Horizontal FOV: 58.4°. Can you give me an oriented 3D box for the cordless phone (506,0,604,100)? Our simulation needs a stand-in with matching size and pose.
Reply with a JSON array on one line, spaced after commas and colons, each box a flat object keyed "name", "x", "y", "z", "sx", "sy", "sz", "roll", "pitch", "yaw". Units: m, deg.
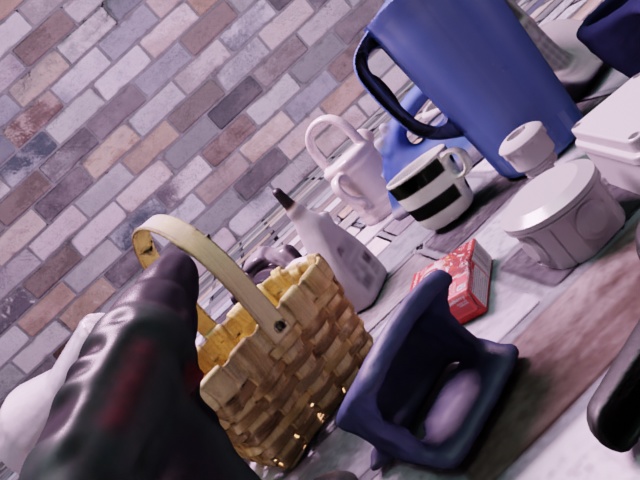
[{"name": "cordless phone", "x": 0.275, "y": -0.269, "z": 0.725, "sx": 0.148, "sy": 0.185, "sz": 0.094, "roll": -50, "pitch": 12, "yaw": -32}]

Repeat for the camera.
[{"name": "camera", "x": -0.097, "y": 0.079, "z": 0.964, "sx": 0.143, "sy": 0.101, "sz": 0.137, "roll": -40, "pitch": 11, "yaw": 17}]

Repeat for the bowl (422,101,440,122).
[{"name": "bowl", "x": 0.262, "y": -0.244, "z": 0.990, "sx": 0.167, "sy": 0.075, "sz": 0.167, "roll": -41, "pitch": 10, "yaw": 10}]

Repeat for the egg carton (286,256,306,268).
[{"name": "egg carton", "x": -0.024, "y": 0.074, "z": 0.795, "sx": 0.107, "sy": 0.069, "sz": 0.150, "roll": -47, "pitch": 11, "yaw": -23}]

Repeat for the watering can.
[{"name": "watering can", "x": 0.055, "y": -0.129, "z": 0.969, "sx": 0.101, "sy": 0.194, "sz": 0.173, "roll": -40, "pitch": 11, "yaw": 18}]

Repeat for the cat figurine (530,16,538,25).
[{"name": "cat figurine", "x": 0.327, "y": -0.314, "z": 0.902, "sx": 0.067, "sy": 0.118, "sz": 0.128, "roll": -31, "pitch": 16, "yaw": 49}]

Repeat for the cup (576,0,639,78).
[{"name": "cup", "x": 0.306, "y": -0.186, "z": 0.527, "sx": 0.091, "sy": 0.095, "sz": 0.118, "roll": -39, "pitch": 11, "yaw": 19}]

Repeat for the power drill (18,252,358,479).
[{"name": "power drill", "x": -0.072, "y": 0.128, "z": 0.365, "sx": 0.075, "sy": 0.208, "sz": 0.230, "roll": -38, "pitch": 11, "yaw": 23}]

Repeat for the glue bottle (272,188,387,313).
[{"name": "glue bottle", "x": 0.006, "y": 0.002, "z": 0.678, "sx": 0.037, "sy": 0.173, "sz": 0.078, "roll": -34, "pitch": 14, "yaw": 38}]

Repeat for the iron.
[{"name": "iron", "x": 0.166, "y": -0.163, "z": 0.838, "sx": 0.258, "sy": 0.141, "sz": 0.118, "roll": -42, "pitch": 10, "yaw": 5}]

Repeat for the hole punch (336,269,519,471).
[{"name": "hole punch", "x": 0.056, "y": 0.086, "z": 0.381, "sx": 0.109, "sy": 0.091, "sz": 0.101, "roll": -49, "pitch": 12, "yaw": -30}]

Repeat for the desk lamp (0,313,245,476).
[{"name": "desk lamp", "x": -0.210, "y": 0.192, "z": 0.614, "sx": 0.203, "sy": 0.213, "sz": 0.118, "roll": -40, "pitch": 11, "yaw": 14}]
